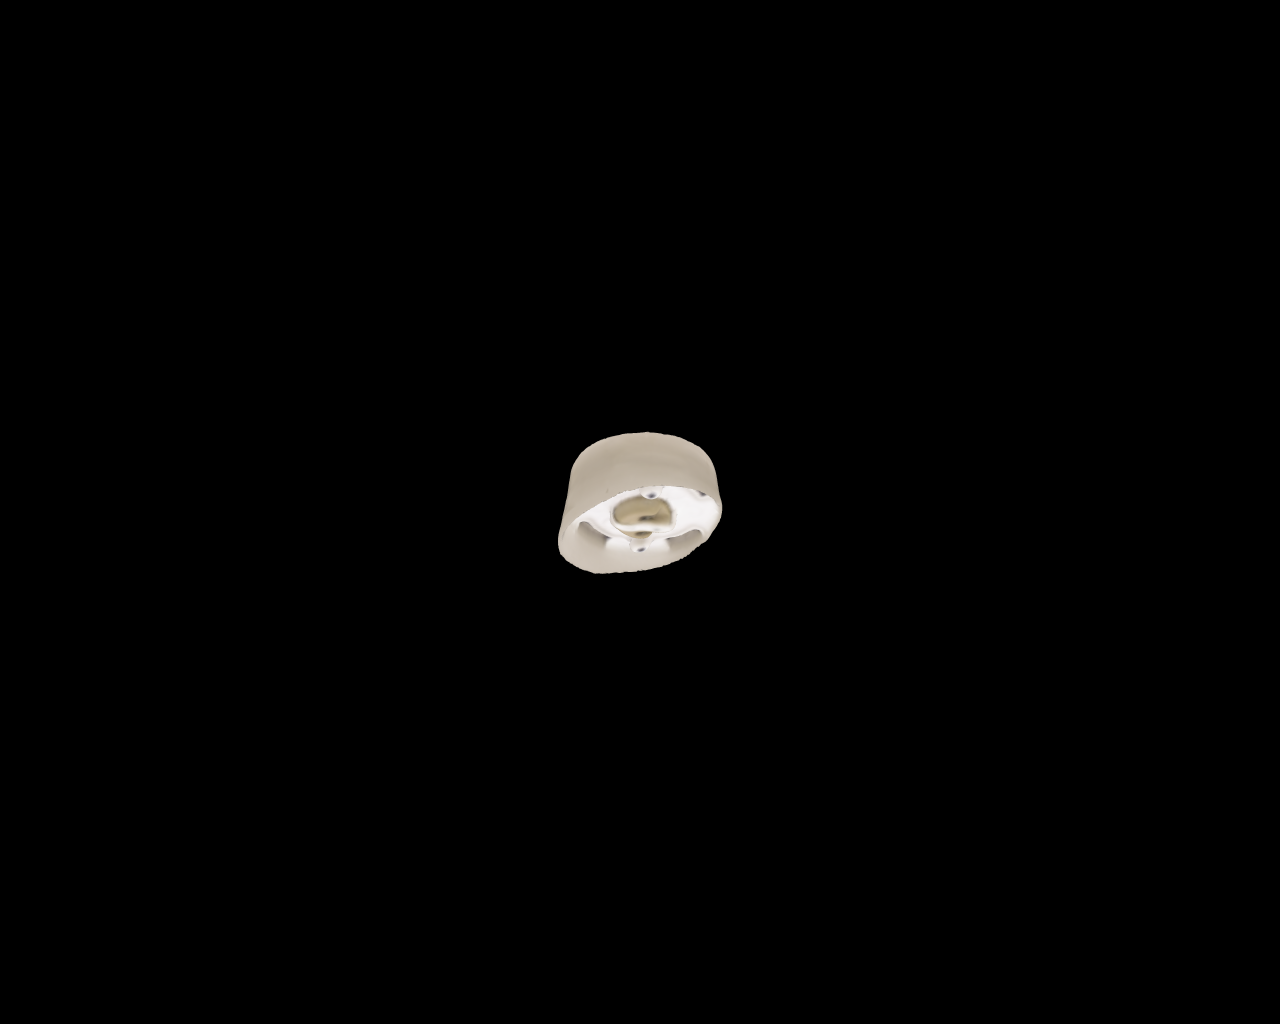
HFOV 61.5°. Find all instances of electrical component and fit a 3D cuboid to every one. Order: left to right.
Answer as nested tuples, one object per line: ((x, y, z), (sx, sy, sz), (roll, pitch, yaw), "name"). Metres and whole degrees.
((0.001, -0.003, 0.650), (0.099, 0.064, 0.099), (0, -33, 0), "electrical component")
